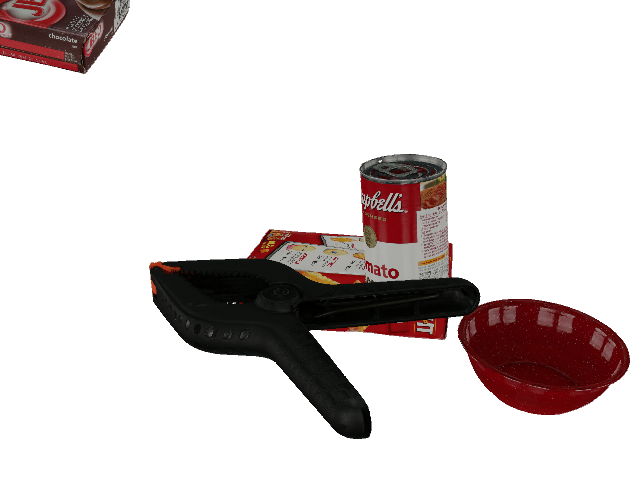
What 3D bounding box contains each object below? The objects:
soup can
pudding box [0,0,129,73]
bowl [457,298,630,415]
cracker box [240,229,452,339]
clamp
[{"bbox_3d":[0.067,-0.010,0.843,0.068,0.102,0.068,-3,21,1],"label":"soup can"},{"bbox_3d":[-0.203,-0.176,0.817,0.090,0.039,0.113,13,37,2],"label":"pudding box"},{"bbox_3d":[0.209,0.118,1.021,0.162,0.055,0.162,4,27,-2],"label":"bowl"},{"bbox_3d":[0.032,0.045,1.142,0.214,0.072,0.164,5,15,7],"label":"cracker box"},{"bbox_3d":[-0.014,0.045,0.672,0.210,0.036,0.164,17,31,33],"label":"clamp"}]
